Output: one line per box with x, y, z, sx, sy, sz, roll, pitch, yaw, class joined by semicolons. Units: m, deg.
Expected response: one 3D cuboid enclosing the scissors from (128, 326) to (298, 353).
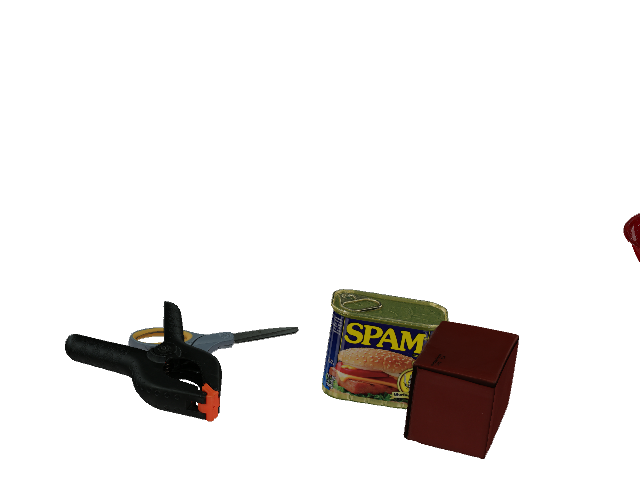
-0.110;0.121;1.181;0.201;0.016;0.096;2;26;-18;scissors

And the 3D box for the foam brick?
0.089;0.090;0.666;0.053;0.051;0.078;11;21;18;foam brick

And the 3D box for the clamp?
-0.139;0.108;0.981;0.172;0.039;0.120;26;42;34;clamp

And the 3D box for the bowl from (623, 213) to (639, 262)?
0.405;0.016;1.138;0.162;0.055;0.162;-3;23;1;bowl

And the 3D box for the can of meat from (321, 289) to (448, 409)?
0.054;0.096;0.933;0.102;0.084;0.057;9;18;2;can of meat
